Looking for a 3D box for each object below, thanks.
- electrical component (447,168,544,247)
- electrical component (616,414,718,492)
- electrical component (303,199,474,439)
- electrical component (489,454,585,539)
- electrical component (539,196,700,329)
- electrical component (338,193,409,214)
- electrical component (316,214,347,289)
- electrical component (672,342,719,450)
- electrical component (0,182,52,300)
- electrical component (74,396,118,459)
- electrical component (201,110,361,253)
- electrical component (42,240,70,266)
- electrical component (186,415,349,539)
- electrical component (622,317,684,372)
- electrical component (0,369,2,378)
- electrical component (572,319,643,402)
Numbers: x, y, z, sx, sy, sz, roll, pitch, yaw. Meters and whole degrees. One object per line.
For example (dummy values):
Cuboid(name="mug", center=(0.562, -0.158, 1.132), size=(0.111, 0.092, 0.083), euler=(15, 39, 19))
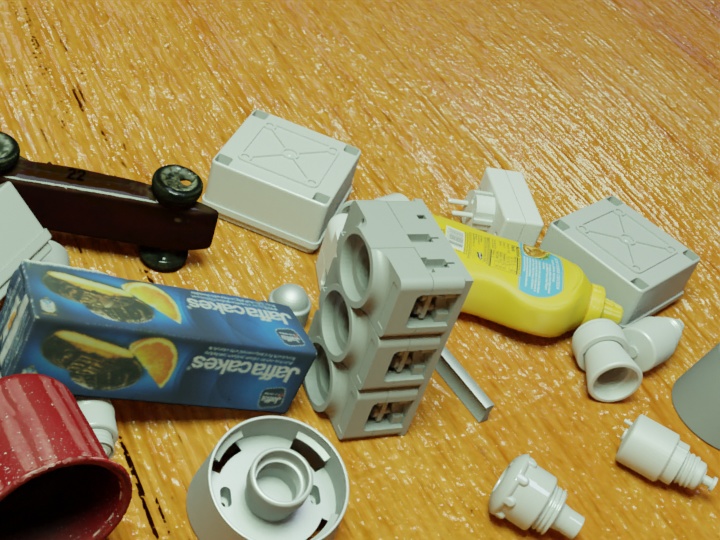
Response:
Cuboid(name="electrical component", center=(0.119, -0.054, 0.998), size=(0.076, 0.047, 0.083), euler=(7, 38, -15))
Cuboid(name="electrical component", center=(0.229, 0.141, 0.805), size=(0.078, 0.040, 0.040), euler=(29, 38, 14))
Cuboid(name="electrical component", center=(0.010, 0.036, 0.753), size=(0.062, 0.150, 0.089), euler=(-1, 41, -26))
Cuboid(name="electrical component", center=(0.123, 0.159, 0.734), size=(0.062, 0.048, 0.048), euler=(33, 39, 7))
Cuboid(name="electrical component", center=(0.233, -0.007, 0.980), size=(0.109, 0.056, 0.109), euler=(-22, 53, -41))
Cuboid(name="electrical component", center=(0.017, -0.046, 0.951), size=(0.044, 0.044, 0.065), euler=(40, 37, 26))
Cuboid(name="electrical component", center=(0.000, 0.000, 0.869), size=(0.054, 0.059, 0.095), euler=(7, 38, -15))
Cuboid(name="electrical component", center=(0.317, 0.106, 0.888), size=(0.099, 0.064, 0.099), euler=(24, 31, -15))
Cuboid(name="electrical component", center=(-0.277, 0.002, 0.705), size=(0.056, 0.109, 0.108), euler=(60, 32, -21))
Cuboid(name="electrical component", center=(-0.170, 0.108, 0.682), size=(0.035, 0.035, 0.061), euler=(-1, 44, -24))
Cuboid(name="electrical component", center=(-0.067, -0.080, 0.944), size=(0.109, 0.056, 0.108), euler=(22, 37, 4))
Cuboid(name="electrical component", center=(-0.226, 0.020, 0.761), size=(0.043, 0.043, 0.081), euler=(2, 40, -21))
Cuboid(name="electrical component", center=(-0.057, 0.143, 0.681), size=(0.099, 0.064, 0.099), euler=(11, 51, -14))
Cuboid(name="electrical component", center=(0.252, 0.059, 0.918), size=(0.078, 0.040, 0.040), euler=(-20, 52, -41))
Cuboid(name="electrical component", center=(-0.233, 0.077, 0.683), size=(0.066, 0.047, 0.077), euler=(40, 42, 26))
Cuboid(name="electrical component", center=(0.200, 0.073, 0.875), size=(0.045, 0.045, 0.055), euler=(7, 38, -15))
